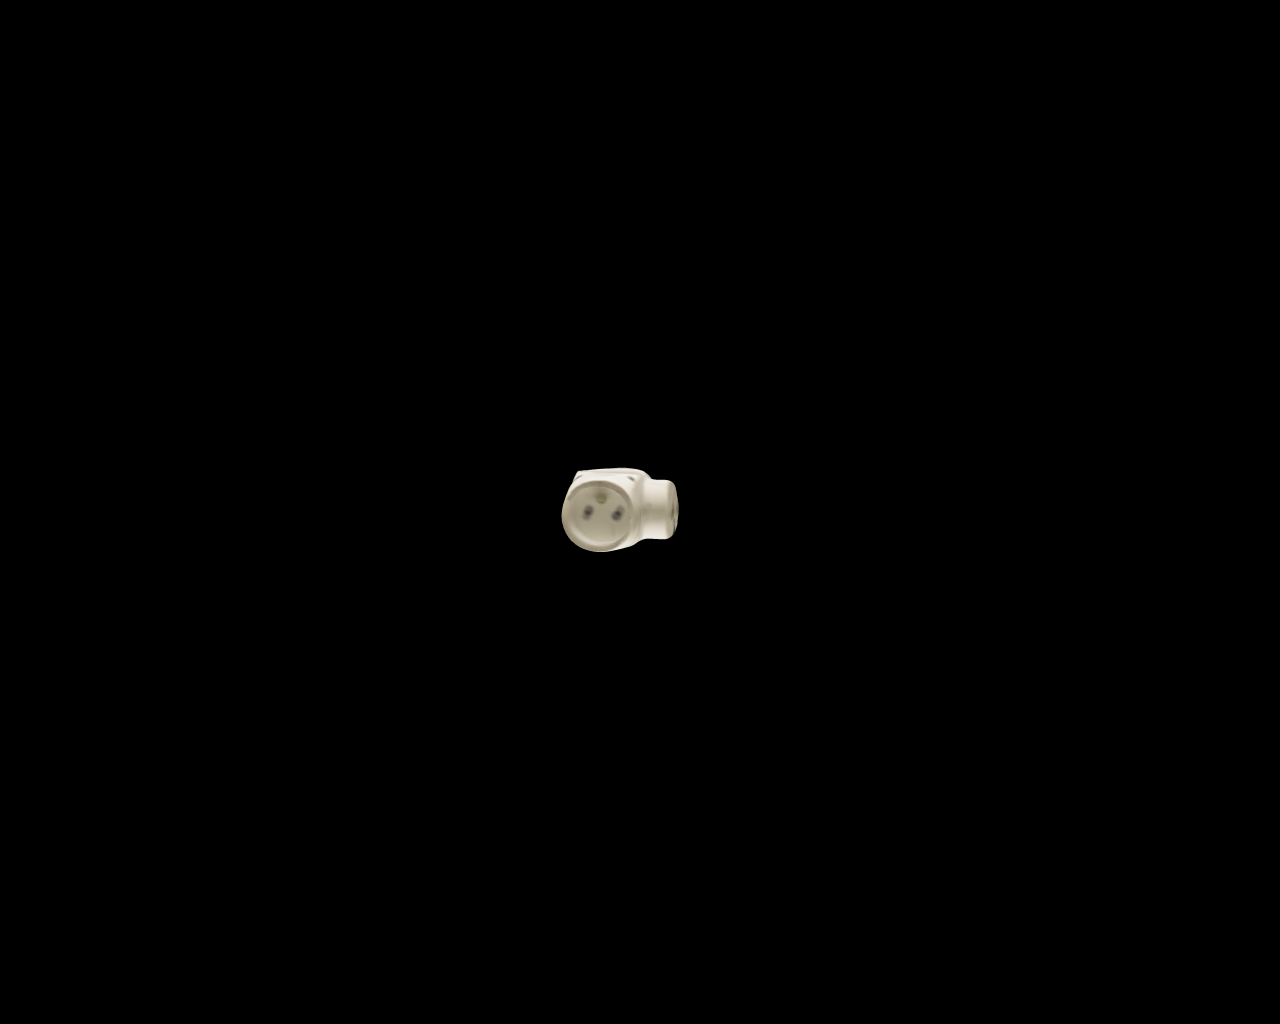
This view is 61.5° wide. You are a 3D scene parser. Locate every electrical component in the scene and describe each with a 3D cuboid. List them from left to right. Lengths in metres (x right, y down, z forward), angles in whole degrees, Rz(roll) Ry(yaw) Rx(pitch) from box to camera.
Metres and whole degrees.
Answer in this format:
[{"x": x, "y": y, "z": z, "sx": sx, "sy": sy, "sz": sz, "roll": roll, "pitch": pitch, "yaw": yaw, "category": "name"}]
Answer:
[{"x": 0.001, "y": -0.003, "z": 0.650, "sx": 0.079, "sy": 0.043, "sz": 0.077, "roll": 1, "pitch": 7, "yaw": 11, "category": "electrical component"}]
